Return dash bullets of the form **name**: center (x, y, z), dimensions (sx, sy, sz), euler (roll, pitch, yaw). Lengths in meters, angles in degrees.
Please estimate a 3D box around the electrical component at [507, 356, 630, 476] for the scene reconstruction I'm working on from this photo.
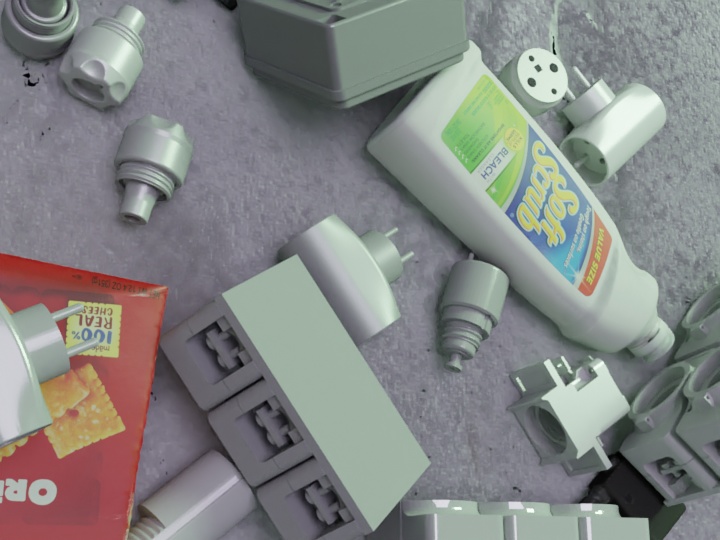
- **electrical component**: center (0.142, 0.094, 0.721), dimensions (0.064, 0.042, 0.081), euler (-29, 89, -30)

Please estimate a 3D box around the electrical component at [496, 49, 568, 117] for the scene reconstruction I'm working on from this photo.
- **electrical component**: center (0.115, -0.127, 0.766), dimensions (0.045, 0.055, 0.045), euler (7, 72, -22)

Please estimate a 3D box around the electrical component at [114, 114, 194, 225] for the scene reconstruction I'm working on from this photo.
- **electrical component**: center (-0.127, -0.058, 0.645), dimensions (0.043, 0.043, 0.062), euler (21, 69, -17)

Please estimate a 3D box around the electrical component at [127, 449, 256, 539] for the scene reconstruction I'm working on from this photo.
- **electrical component**: center (-0.102, 0.141, 0.597), dimensions (0.081, 0.043, 0.043), euler (-37, 92, -28)

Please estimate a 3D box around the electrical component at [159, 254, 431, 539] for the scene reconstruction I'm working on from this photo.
- **electrical component**: center (-0.038, 0.079, 0.620), dimensions (0.150, 0.062, 0.089), euler (57, 29, 0)

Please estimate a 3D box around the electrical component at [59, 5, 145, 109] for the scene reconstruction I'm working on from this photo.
- **electrical component**: center (-0.152, -0.133, 0.656), dimensions (0.043, 0.043, 0.062), euler (29, 64, -14)

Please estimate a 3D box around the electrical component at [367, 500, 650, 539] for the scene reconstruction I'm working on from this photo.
- **electrical component**: center (0.088, 0.173, 0.647), dimensions (0.150, 0.089, 0.061), euler (6, 72, -22)

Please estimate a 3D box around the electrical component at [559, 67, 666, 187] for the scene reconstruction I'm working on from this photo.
- **electrical component**: center (0.176, -0.114, 0.796), dimensions (0.077, 0.043, 0.079), euler (-41, 94, -28)

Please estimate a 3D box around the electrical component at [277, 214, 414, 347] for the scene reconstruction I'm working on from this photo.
- **electrical component**: center (0.000, 0.000, 0.683), dimensions (0.079, 0.044, 0.077), euler (-33, 90, -28)

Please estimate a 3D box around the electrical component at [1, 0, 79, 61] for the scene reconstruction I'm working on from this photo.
- **electrical component**: center (-0.188, -0.154, 0.635), dimensions (0.043, 0.062, 0.043), euler (7, 72, -22)

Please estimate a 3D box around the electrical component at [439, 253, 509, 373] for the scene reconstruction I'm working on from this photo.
- **electrical component**: center (0.072, 0.030, 0.709), dimensions (0.040, 0.040, 0.078), euler (26, 66, -15)

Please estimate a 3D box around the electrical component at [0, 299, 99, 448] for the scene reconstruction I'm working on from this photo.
- **electrical component**: center (-0.166, 0.040, 0.515), dimensions (0.079, 0.043, 0.077), euler (-23, 87, -27)

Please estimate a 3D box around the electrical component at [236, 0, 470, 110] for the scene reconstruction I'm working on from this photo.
- **electrical component**: center (-0.005, -0.156, 0.687), dimensions (0.109, 0.109, 0.056), euler (-27, 126, -28)

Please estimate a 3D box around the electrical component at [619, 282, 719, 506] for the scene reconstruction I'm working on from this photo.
- **electrical component**: center (0.262, 0.063, 0.734), dimensions (0.060, 0.105, 0.186), euler (46, 55, -4)
